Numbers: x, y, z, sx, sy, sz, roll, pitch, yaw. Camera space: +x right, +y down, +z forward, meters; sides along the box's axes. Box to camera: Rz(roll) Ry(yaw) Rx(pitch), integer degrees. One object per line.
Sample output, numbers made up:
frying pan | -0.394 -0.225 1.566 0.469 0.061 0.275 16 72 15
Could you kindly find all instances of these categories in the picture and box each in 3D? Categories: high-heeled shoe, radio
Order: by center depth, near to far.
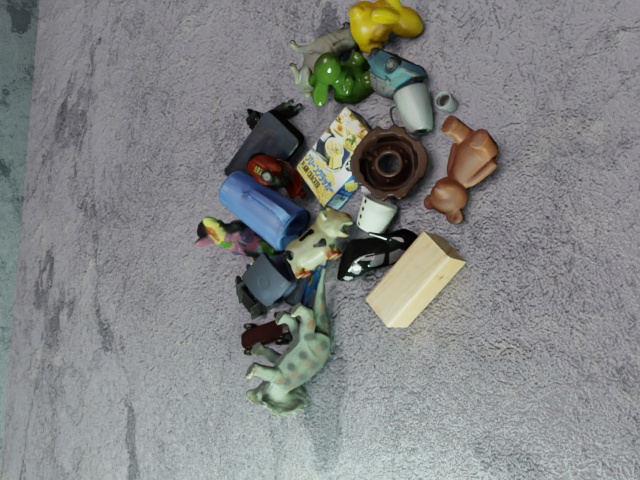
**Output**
high-heeled shoe | 0.142 0.045 1.290 0.248 0.145 0.086 126 155 -54
radio | -0.157 -0.243 1.529 0.131 0.073 0.229 39 114 -3

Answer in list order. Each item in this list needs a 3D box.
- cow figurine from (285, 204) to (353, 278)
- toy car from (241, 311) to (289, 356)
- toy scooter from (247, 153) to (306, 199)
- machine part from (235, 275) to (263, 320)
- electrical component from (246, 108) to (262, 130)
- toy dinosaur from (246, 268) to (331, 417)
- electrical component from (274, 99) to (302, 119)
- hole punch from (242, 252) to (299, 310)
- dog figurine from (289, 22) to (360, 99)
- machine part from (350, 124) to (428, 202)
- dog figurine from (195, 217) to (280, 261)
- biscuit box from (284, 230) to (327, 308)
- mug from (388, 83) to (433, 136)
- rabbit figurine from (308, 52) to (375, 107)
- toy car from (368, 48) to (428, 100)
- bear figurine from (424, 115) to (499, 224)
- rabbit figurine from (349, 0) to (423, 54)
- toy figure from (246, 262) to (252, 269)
cow figurine | -0.003 -0.004 1.323 0.195 0.085 0.127 -35 82 16
toy car | -0.145 0.258 1.475 0.202 0.053 0.089 -26 55 38
toy scooter | -0.103 -0.162 1.428 0.075 0.183 0.135 -54 47 21
machine part | -0.209 0.166 1.536 0.139 0.039 0.084 46 137 40
electrical component | -0.180 -0.352 1.606 0.048 0.074 0.119 -33 59 31
toy dinosaur | -0.050 0.282 1.345 0.405 0.192 0.131 -50 19 5
electrical component | -0.099 -0.373 1.547 0.094 0.063 0.021 -22 70 36
hole punch | -0.130 0.102 1.397 0.142 0.092 0.116 -46 55 24
dog figurine | 0.026 -0.478 1.440 0.191 0.121 0.172 -5 96 28
machine part | 0.160 -0.177 1.251 0.179 0.056 0.179 -1 87 10
dog figurine | -0.235 -0.003 1.491 0.192 0.219 0.108 30 104 40
biscuit box | -0.031 0.079 1.409 0.063 0.059 0.202 19 94 39
mug | 0.214 -0.297 1.265 0.110 0.080 0.107 -21 76 29
rabbit figurine | 0.039 -0.421 1.372 0.159 0.170 0.121 -27 65 32
toy car | 0.172 -0.395 1.302 0.162 0.109 0.102 43 120 43
bear figurine | 0.288 -0.144 1.147 0.195 0.132 0.120 -55 48 10
rabbit figurine | 0.167 -0.545 1.321 0.173 0.162 0.122 15 80 23
toy figure | -0.164 0.123 1.514 0.064 0.057 0.155 -48 51 16
